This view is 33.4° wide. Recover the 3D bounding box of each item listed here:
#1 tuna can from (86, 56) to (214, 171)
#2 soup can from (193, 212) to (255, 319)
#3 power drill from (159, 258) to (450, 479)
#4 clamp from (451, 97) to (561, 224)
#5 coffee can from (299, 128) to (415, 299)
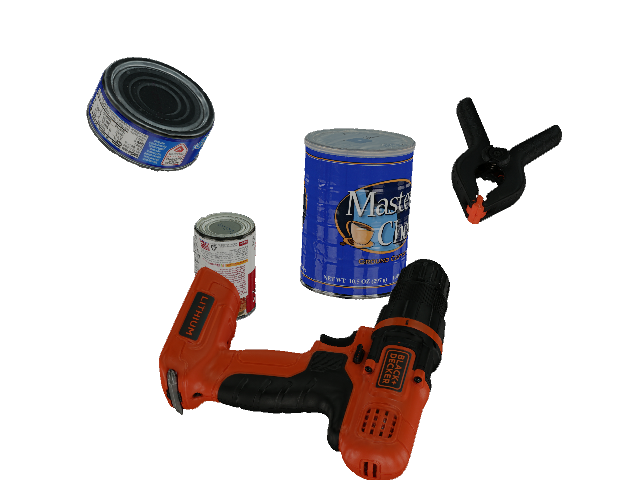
[{"bbox_3d":[-0.119,-0.090,0.754,0.085,0.086,0.034,0,-42,-38],"label":"tuna can"},{"bbox_3d":[-0.105,0.028,1.174,0.068,0.102,0.068,1,26,-1],"label":"soup can"},{"bbox_3d":[-0.007,0.072,0.763,0.188,0.057,0.184,9,46,13],"label":"power drill"},{"bbox_3d":[0.181,-0.091,1.160,0.120,0.039,0.171,22,49,19],"label":"clamp"},{"bbox_3d":[0.034,-0.027,1.005,0.103,0.140,0.103,2,17,-1],"label":"coffee can"}]
